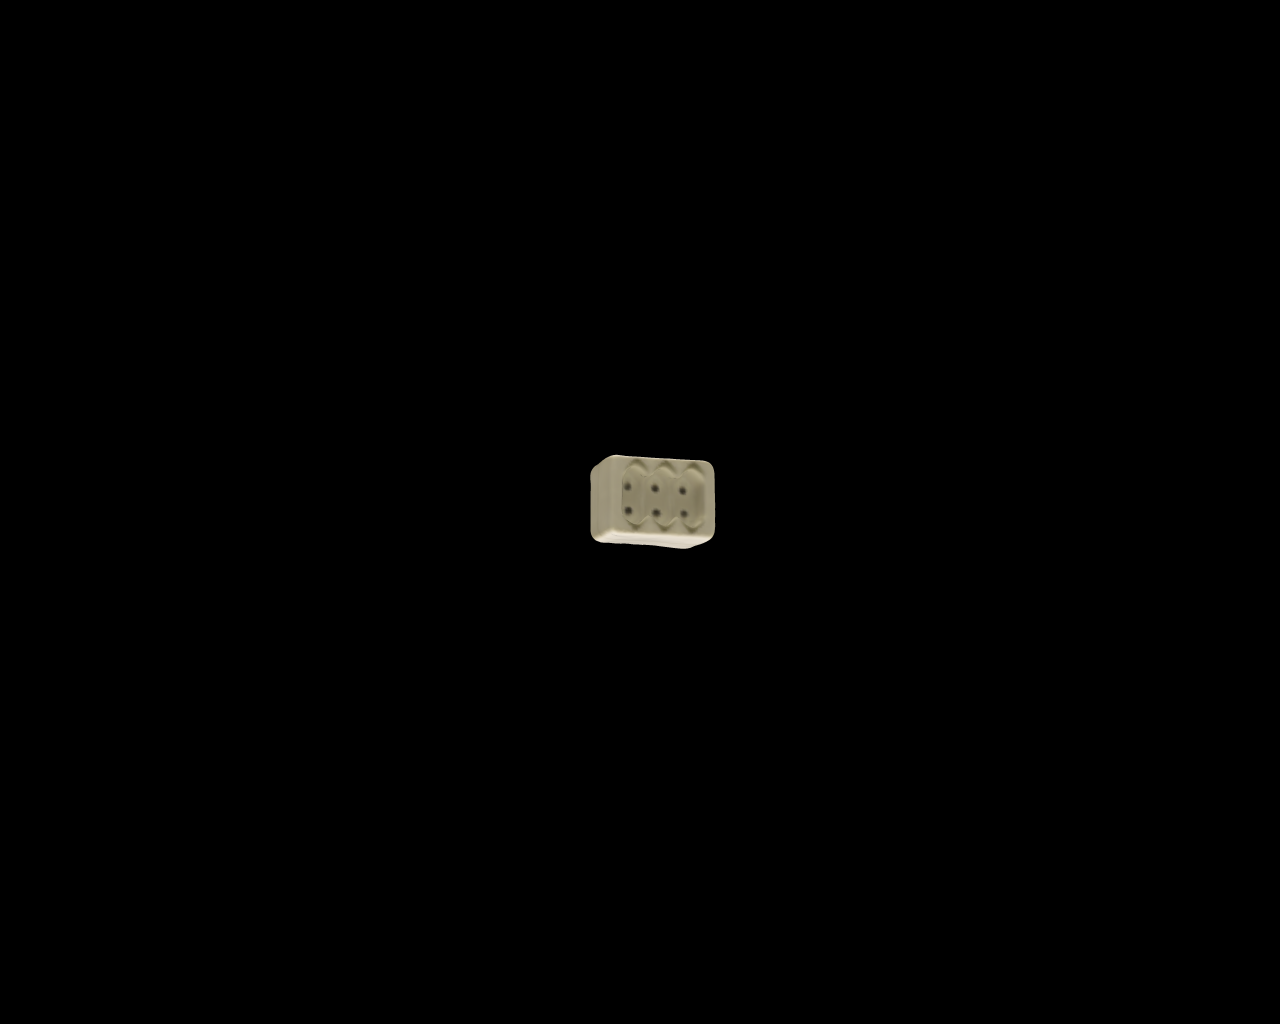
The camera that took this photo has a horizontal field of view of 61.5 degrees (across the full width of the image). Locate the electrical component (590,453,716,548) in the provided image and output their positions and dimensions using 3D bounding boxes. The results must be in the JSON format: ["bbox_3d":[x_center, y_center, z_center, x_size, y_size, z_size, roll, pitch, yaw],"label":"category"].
[{"bbox_3d":[0.001,-0.003,0.650,0.066,0.047,0.076,4,-11,-20],"label":"electrical component"}]
